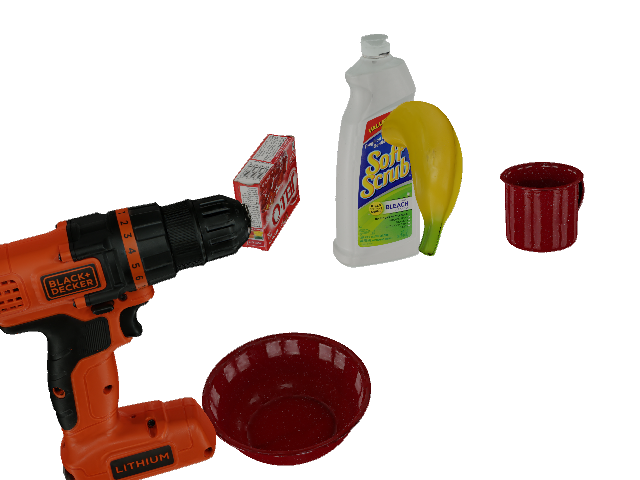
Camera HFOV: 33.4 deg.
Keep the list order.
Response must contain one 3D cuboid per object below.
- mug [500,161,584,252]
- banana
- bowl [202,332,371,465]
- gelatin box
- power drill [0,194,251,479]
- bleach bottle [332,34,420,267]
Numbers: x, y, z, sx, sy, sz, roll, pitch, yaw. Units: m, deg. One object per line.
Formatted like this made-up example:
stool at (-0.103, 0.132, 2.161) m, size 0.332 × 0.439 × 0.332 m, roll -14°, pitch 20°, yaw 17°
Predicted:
mug at (0.264, -0.041, 1.236) m, size 0.117 × 0.081 × 0.093 m, roll -22°, pitch 28°, yaw -36°
banana at (0.073, -0.067, 0.794) m, size 0.037 × 0.070 × 0.198 m, roll 26°, pitch 25°, yaw -17°
bowl at (-0.030, 0.162, 1.023) m, size 0.162 × 0.055 × 0.162 m, roll -4°, pitch 37°, yaw 3°
gelatin box at (-0.047, -0.046, 0.984) m, size 0.030 × 0.073 × 0.089 m, roll 9°, pitch 37°, yaw 18°
power drill at (-0.123, 0.066, 0.707) m, size 0.184 × 0.187 × 0.057 m, roll -14°, pitch 27°, yaw -7°
bleach bottle at (0.058, -0.100, 1.180) m, size 0.102 × 0.251 × 0.068 m, roll -10°, pitch 24°, yaw -13°
